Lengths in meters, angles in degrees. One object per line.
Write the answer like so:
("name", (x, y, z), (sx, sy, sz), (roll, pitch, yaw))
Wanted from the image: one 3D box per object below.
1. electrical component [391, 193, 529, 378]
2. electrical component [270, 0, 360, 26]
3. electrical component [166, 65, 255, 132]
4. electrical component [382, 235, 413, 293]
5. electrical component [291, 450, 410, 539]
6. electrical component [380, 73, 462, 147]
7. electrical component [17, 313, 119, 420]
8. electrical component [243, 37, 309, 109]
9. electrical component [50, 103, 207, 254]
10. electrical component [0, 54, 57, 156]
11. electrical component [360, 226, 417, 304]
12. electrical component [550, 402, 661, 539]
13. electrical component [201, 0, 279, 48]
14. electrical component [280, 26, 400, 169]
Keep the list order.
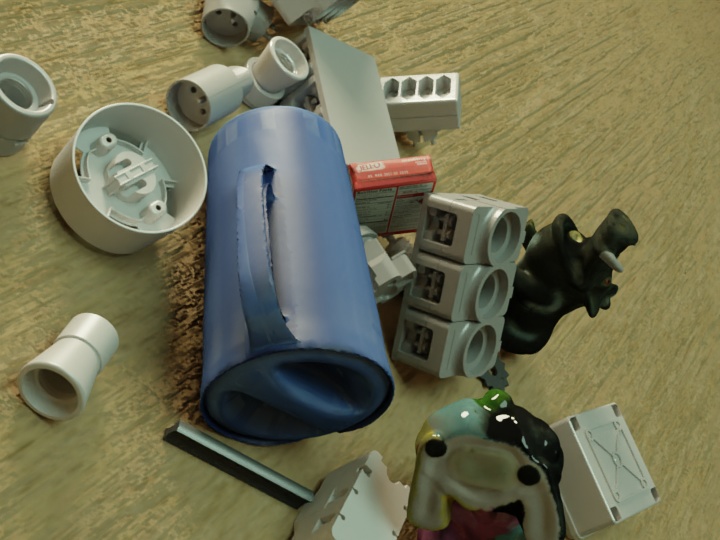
("electrical component", (0.091, 0.013, 0.938), (0.089, 0.062, 0.150), (-3, 108, -51))
("electrical component", (-0.033, -0.278, 1.023), (0.061, 0.089, 0.150), (53, 13, -7))
("electrical component", (-0.121, -0.148, 0.896), (0.043, 0.043, 0.081), (54, 35, -5))
("electrical component", (0.047, -0.002, 0.989), (0.078, 0.040, 0.040), (55, 35, -3))
("electrical component", (-0.009, 0.181, 0.765), (0.050, 0.056, 0.089), (49, 36, -11))
("electrical component", (0.063, -0.157, 1.108), (0.075, 0.083, 0.047), (78, 14, -46))
("electrical component", (-0.179, 0.057, 0.672), (0.044, 0.044, 0.065), (47, 32, -15))
("electrical component", (-0.080, -0.174, 0.956), (0.045, 0.055, 0.045), (30, 43, -33))
("electrical component", (-0.165, -0.063, 0.759), (0.099, 0.064, 0.099), (30, 43, -33))
("electrical component", (-0.238, -0.112, 0.724), (0.055, 0.047, 0.055), (30, 43, -33))
("electrical component", (0.000, 0.000, 0.907), (0.057, 0.078, 0.058), (57, -7, 17))
("electrical component", (0.226, 0.192, 1.039), (0.109, 0.056, 0.108), (-4, 66, -51))
("electrical component", (-0.105, -0.235, 0.983), (0.079, 0.043, 0.077), (31, 42, -32))
("electrical component", (-0.023, -0.134, 0.988), (0.089, 0.062, 0.150), (16, 52, -43))
